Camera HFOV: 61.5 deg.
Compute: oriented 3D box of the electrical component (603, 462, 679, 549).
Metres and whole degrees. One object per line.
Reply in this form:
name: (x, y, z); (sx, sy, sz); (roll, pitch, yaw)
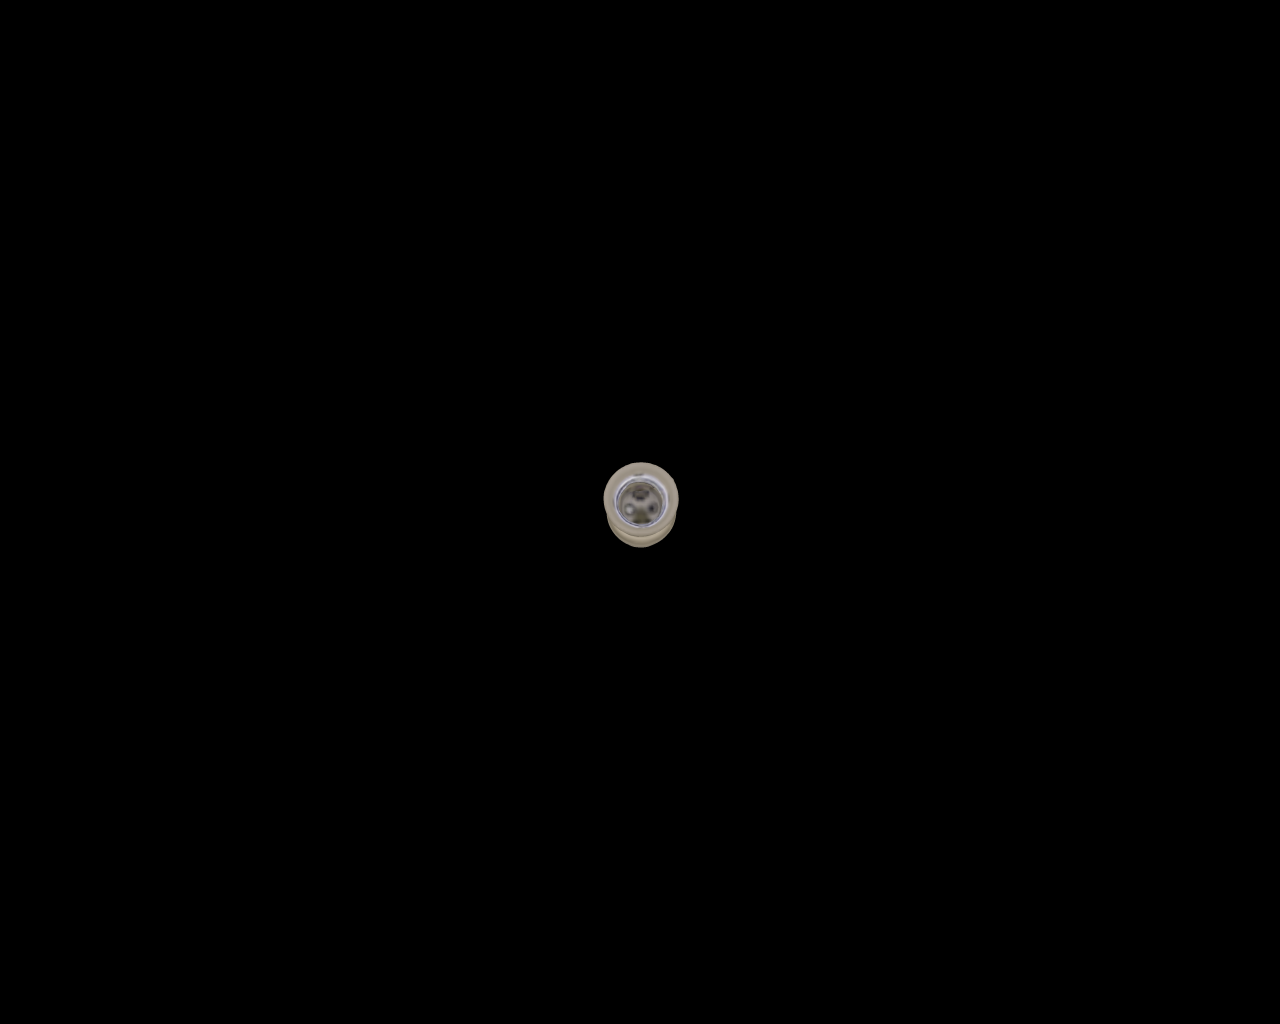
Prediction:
electrical component: (0.001, -0.003, 0.650); (0.045, 0.045, 0.055); (0, -12, 0)
